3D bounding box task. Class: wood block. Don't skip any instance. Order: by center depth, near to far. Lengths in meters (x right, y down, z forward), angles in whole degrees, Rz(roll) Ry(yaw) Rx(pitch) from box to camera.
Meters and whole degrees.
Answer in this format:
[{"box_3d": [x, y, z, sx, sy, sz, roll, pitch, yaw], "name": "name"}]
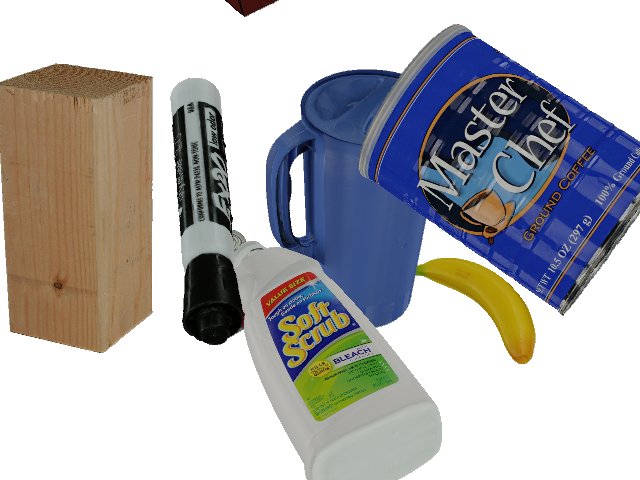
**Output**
[{"box_3d": [-0.193, -0.028, 0.855, 0.091, 0.206, 0.090, 11, 23, 16], "name": "wood block"}]

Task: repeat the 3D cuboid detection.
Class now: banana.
[{"box_3d": [0.170, 0.064, 1.119, 0.069, 0.037, 0.198, -38, 40, -13], "name": "banana"}]

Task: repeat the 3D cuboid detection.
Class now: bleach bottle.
[{"box_3d": [-0.013, 0.079, 0.794, 0.102, 0.068, 0.251, -23, 39, -15], "name": "bleach bottle"}]

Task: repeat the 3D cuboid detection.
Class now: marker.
[{"box_3d": [-0.040, -0.013, 0.363, 0.020, 0.020, 0.121, 0, 44, -11], "name": "marker"}]

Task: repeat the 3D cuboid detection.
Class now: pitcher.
[{"box_3d": [0.035, -0.031, 1.036, 0.149, 0.243, 0.145, 11, 39, 10], "name": "pitcher"}]

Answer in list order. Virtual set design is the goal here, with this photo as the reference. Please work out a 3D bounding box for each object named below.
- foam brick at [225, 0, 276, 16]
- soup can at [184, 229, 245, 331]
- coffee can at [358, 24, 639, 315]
[{"box_3d": [-0.053, -0.244, 0.941, 0.078, 0.051, 0.053, -31, 47, -14], "name": "foam brick"}, {"box_3d": [-0.114, 0.045, 1.169, 0.068, 0.102, 0.068, 1, 25, -1], "name": "soup can"}, {"box_3d": [0.107, -0.040, 0.596, 0.140, 0.103, 0.102, 36, 10, 14], "name": "coffee can"}]
